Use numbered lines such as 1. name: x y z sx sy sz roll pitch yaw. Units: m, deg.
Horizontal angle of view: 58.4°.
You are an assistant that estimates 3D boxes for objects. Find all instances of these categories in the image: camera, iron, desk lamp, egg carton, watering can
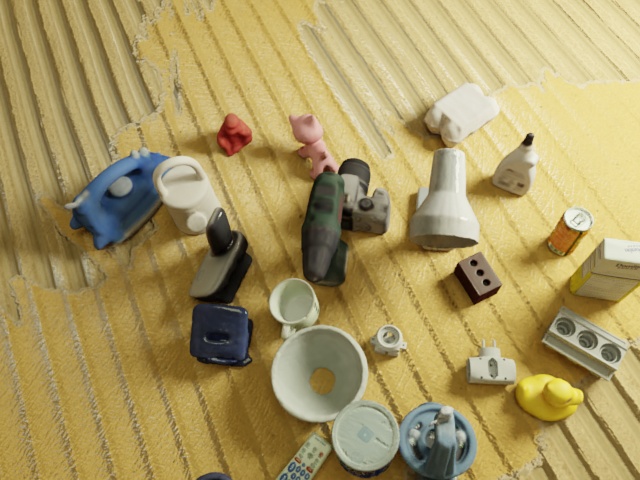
1. camera: 0.076 -0.096 1.145 0.143 0.101 0.137 9 65 9
2. iron: -0.399 -0.112 1.163 0.118 0.141 0.259 34 71 19
3. desk lamp: 0.224 -0.056 1.052 0.118 0.214 0.203 4 64 7
4. egg carton: 0.304 -0.271 1.233 0.150 0.069 0.107 -36 67 -13
5. watering can: -0.256 -0.092 1.113 0.101 0.194 0.172 -42 68 -16

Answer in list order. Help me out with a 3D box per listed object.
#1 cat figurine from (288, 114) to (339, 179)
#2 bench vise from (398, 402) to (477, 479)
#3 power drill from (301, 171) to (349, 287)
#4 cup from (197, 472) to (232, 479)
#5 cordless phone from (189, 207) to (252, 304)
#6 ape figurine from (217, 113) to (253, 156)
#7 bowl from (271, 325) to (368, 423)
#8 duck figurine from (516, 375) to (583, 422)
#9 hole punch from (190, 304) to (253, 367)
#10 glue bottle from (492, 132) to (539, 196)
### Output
1. cat figurine: -0.014 -0.208 1.197 0.067 0.118 0.127 -27 65 -9
2. bench vise: 0.190 0.335 0.857 0.121 0.220 0.207 -15 63 -3
3. power drill: 0.010 0.004 1.040 0.075 0.208 0.229 3 64 6
4. cup: -0.149 0.422 0.907 0.117 0.095 0.092 5 64 6
5. cordless phone: -0.198 0.028 1.055 0.094 0.185 0.148 14 66 11
6. ape figurine: -0.187 -0.237 1.238 0.077 0.092 0.076 1 64 5
7. bowl: 0.001 0.239 0.999 0.167 0.075 0.167 -2 64 3
8. duck figurine: 0.385 0.258 0.956 0.104 0.086 0.077 10 65 9
9. hole punch: -0.177 0.173 1.034 0.108 0.091 0.101 3 64 6
10. glue bottle: 0.388 -0.152 1.110 0.078 0.173 0.037 26 68 16
